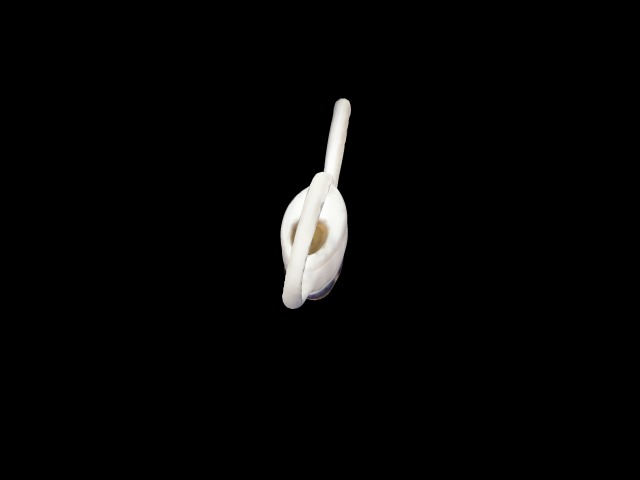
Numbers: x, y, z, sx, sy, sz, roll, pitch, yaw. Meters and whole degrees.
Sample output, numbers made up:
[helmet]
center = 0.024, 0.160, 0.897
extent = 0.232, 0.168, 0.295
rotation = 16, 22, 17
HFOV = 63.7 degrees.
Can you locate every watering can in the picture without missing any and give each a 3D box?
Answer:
[watering can]
center = 0.003, -0.043, 0.850
extent = 0.104, 0.354, 0.220
rotation = 14, -25, 6
